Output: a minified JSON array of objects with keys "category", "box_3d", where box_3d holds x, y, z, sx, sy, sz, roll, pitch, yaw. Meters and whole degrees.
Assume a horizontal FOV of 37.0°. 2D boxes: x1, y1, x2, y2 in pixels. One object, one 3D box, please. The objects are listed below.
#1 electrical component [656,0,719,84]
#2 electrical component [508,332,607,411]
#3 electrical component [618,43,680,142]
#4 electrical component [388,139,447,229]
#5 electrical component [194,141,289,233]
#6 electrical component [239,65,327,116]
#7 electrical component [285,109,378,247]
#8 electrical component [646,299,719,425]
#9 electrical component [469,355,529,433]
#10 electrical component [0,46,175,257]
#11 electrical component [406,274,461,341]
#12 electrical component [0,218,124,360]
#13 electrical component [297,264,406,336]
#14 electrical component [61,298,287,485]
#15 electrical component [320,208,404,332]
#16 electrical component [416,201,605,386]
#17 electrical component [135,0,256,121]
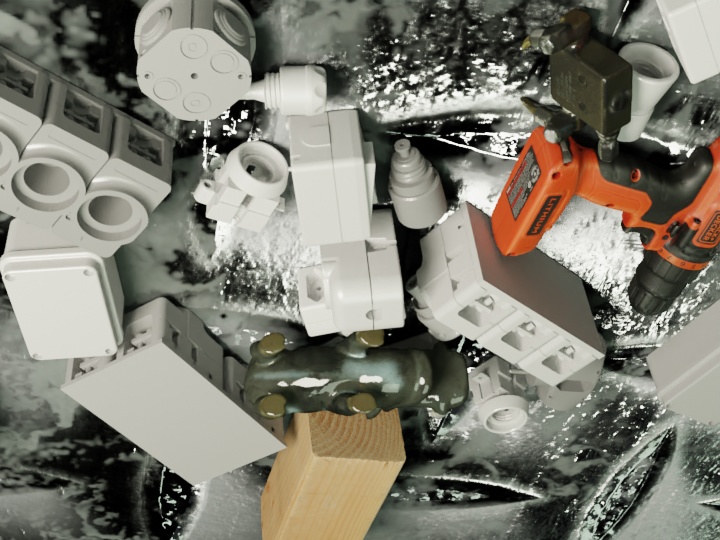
[{"category":"electrical component","box_3d":[0.245,-0.176,0.722,0.077,0.047,0.065,-23,134,16]},{"category":"electrical component","box_3d":[0.178,0.090,0.996,0.079,0.043,0.077,4,135,-11]},{"category":"electrical component","box_3d":[0.197,-0.125,0.776,0.044,0.044,0.065,3,140,-10]},{"category":"electrical component","box_3d":[0.041,-0.067,0.817,0.040,0.040,0.078,-14,136,7]},{"category":"electrical component","box_3d":[-0.083,-0.063,0.803,0.066,0.048,0.055,16,140,-22]},{"category":"electrical component","box_3d":[-0.054,-0.125,0.749,0.061,0.035,0.035,-1,136,-3]},{"category":"electrical component","box_3d":[-0.019,-0.063,0.798,0.061,0.061,0.096,-6,137,0]},{"category":"electrical component","box_3d":[0.336,0.087,1.003,0.078,0.057,0.113,22,130,-27]},{"category":"electrical component","box_3d":[0.133,0.120,1.013,0.048,0.055,0.066,-36,129,28]},{"category":"electrical component","box_3d":[-0.218,-0.078,0.758,0.150,0.061,0.089,28,127,-31]},{"category":"electrical component","box_3d":[0.065,0.027,0.918,0.048,0.048,0.062,-34,124,26]},{"category":"electrical component","box_3d":[-0.235,0.015,0.858,0.078,0.057,0.113,-4,137,-3]},{"category":"electrical component","box_3d":[-0.004,0.032,0.911,0.083,0.047,0.075,-11,137,4]},{"category":"electrical component","box_3d":[-0.161,0.110,0.964,0.105,0.060,0.186,-25,134,18]},{"category":"electrical component","box_3d":[0.000,0.000,0.842,0.059,0.095,0.053,-5,137,-1]},{"category":"electrical component","box_3d":[0.122,0.024,0.887,0.150,0.089,0.062,30,126,-32]},{"category":"electrical component","box_3d":[-0.109,-0.143,0.711,0.080,0.051,0.080,-4,137,-3]}]
